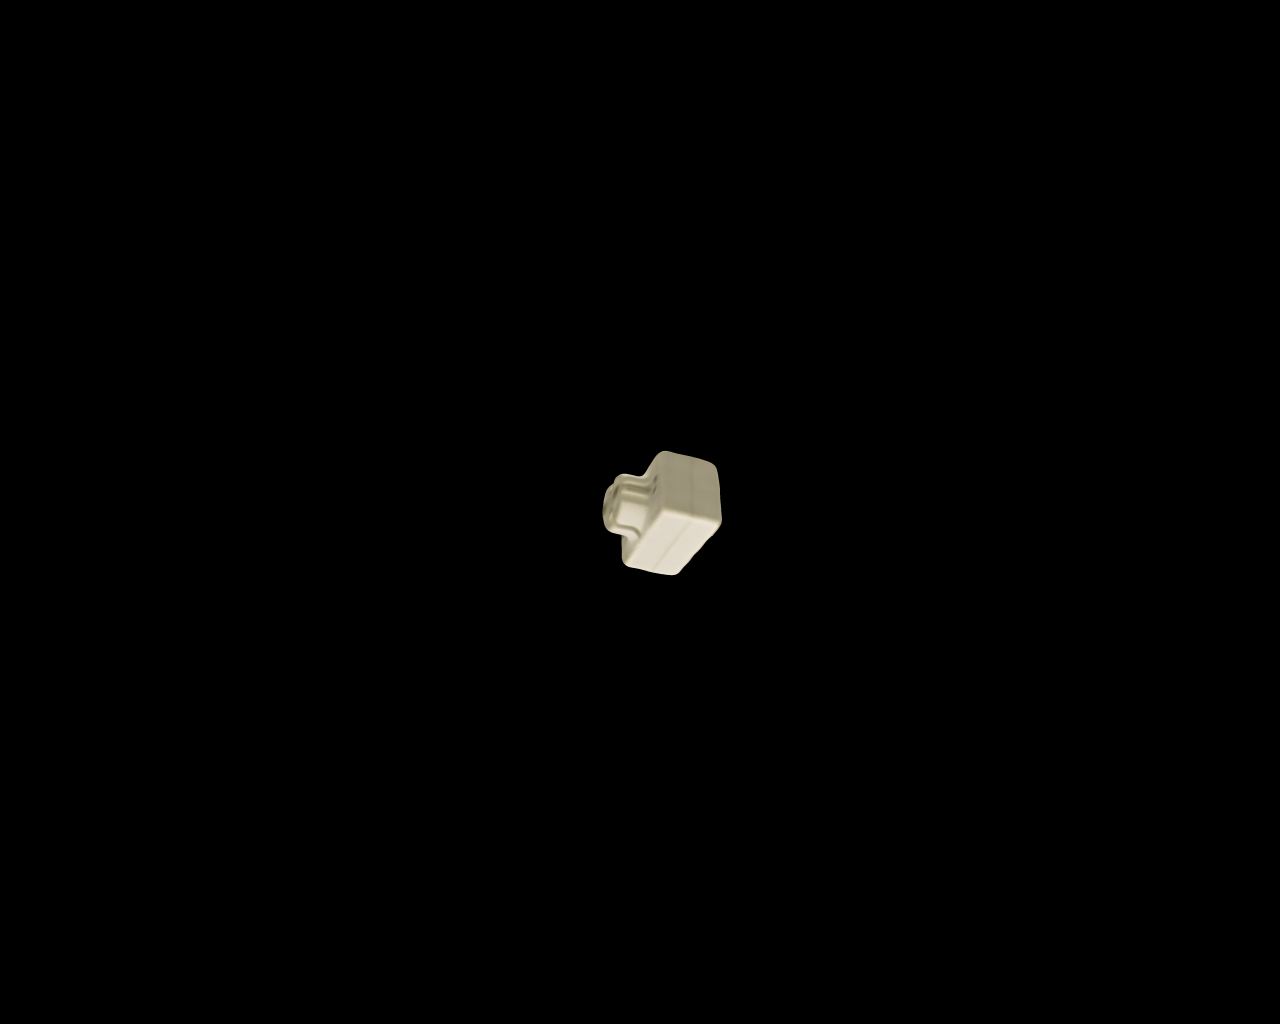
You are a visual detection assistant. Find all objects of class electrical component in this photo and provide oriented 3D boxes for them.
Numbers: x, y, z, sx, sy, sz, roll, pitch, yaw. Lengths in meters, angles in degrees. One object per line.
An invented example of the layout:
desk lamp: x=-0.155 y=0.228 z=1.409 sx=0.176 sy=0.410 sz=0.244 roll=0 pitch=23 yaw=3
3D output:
electrical component: x=0.001 y=-0.003 z=0.650 sx=0.077 sy=0.047 sz=0.065 roll=13 pitch=-38 yaw=-18
